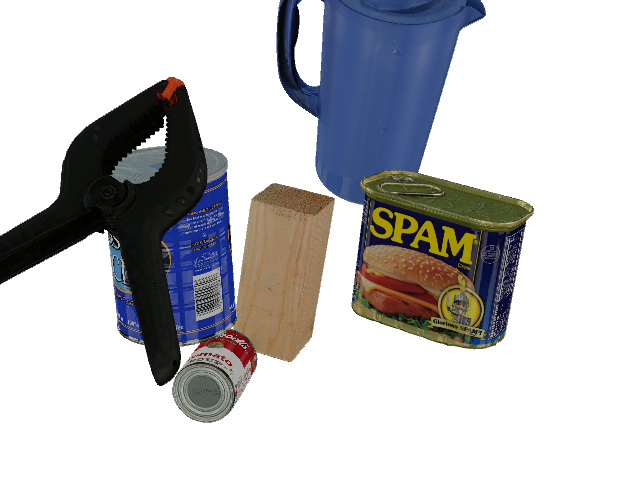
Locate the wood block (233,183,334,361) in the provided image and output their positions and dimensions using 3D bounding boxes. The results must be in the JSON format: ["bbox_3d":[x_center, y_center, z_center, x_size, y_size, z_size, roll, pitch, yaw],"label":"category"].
[{"bbox_3d":[-0.050,0.040,1.408,0.090,0.206,0.090,15,21,13],"label":"wood block"}]

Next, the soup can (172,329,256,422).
[{"bbox_3d":[-0.111,0.142,1.130,0.068,0.068,0.102,0,15,10],"label":"soup can"}]

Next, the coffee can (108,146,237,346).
[{"bbox_3d":[-0.124,0.003,0.882,0.103,0.140,0.103,-2,21,1],"label":"coffee can"}]

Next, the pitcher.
[{"bbox_3d":[0.048,-0.155,1.039,0.144,0.243,0.149,-29,56,-31],"label":"pitcher"}]

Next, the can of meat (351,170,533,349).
[{"bbox_3d":[0.070,0.011,0.649,0.102,0.084,0.057,17,23,28],"label":"can of meat"}]

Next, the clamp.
[{"bbox_3d":[-0.121,-0.013,0.663,0.165,0.209,0.036,22,-29,16],"label":"clamp"}]
